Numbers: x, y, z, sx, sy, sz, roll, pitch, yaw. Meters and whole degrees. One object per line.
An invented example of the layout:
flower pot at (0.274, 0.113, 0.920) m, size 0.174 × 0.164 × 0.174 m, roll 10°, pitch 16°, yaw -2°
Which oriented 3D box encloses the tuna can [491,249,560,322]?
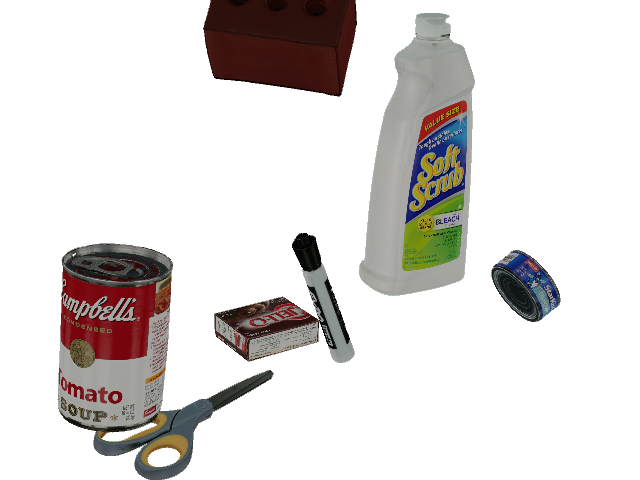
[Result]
tuna can at (0.245, 0.055, 1.279) m, size 0.033 × 0.086 × 0.086 m, roll -36°, pitch 10°, yaw -15°

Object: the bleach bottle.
bleach bottle at (0.090, -0.080, 0.980) m, size 0.102 × 0.251 × 0.068 m, roll -10°, pitch 24°, yaw -26°

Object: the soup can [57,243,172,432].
soup can at (-0.131, 0.060, 0.675) m, size 0.068 × 0.102 × 0.068 m, roll 6°, pitch 18°, yaw -2°

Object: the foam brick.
foam brick at (-0.022, -0.121, 0.606) m, size 0.078 × 0.053 × 0.051 m, roll 9°, pitch -22°, yaw 9°

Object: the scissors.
scissors at (-0.106, 0.168, 0.976) m, size 0.201 × 0.016 × 0.096 m, roll -12°, pitch 33°, yaw -32°

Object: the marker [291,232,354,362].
marker at (0.002, 0.045, 0.826) m, size 0.020 × 0.121 × 0.020 m, roll -13°, pitch 33°, yaw 9°

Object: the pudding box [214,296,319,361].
pudding box at (-0.071, 0.116, 1.415) m, size 0.113 × 0.039 × 0.090 m, roll -15°, pitch 25°, yaw -31°
